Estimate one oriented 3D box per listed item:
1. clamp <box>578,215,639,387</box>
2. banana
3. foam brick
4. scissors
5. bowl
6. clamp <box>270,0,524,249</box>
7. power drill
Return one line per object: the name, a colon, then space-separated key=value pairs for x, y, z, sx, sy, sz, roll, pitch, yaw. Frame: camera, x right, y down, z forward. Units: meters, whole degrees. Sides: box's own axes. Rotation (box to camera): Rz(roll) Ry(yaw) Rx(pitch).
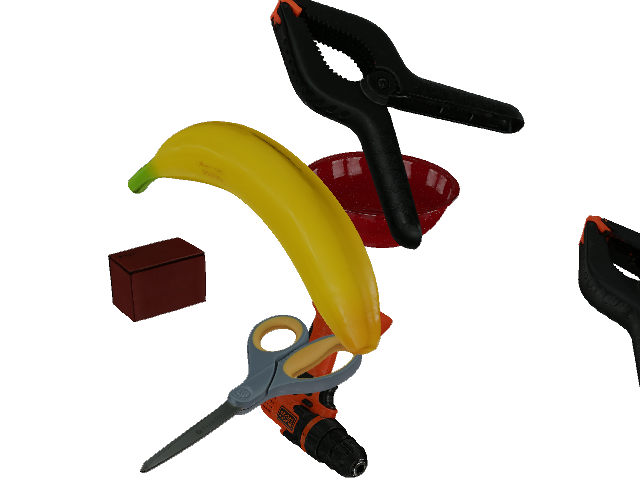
clamp: x=0.239 y=0.045 z=0.723 sx=0.120 sy=0.039 sz=0.171 roll=-3 pitch=45 yaw=-19
banana: x=-0.028 y=-0.016 z=0.574 sx=0.037 sy=0.070 sz=0.198 roll=-3 pitch=29 yaw=-48
foam brick: x=-0.153 y=0.035 z=1.007 sx=0.078 sy=0.051 sz=0.053 roll=-15 pitch=25 yaw=-30
scissors: x=-0.061 y=0.103 z=0.780 sx=0.201 sy=0.016 sz=0.096 roll=-19 pitch=37 yaw=-30
bowl: x=0.058 y=-0.037 z=1.090 sx=0.162 sy=0.055 sz=0.162 roll=3 pitch=27 yaw=-2
clamp: x=0.040 y=-0.101 z=0.804 sx=0.210 sy=0.164 sz=0.036 roll=37 pitch=-32 yaw=-2
power drill: x=0.015 y=0.161 z=1.248 sx=0.057 sy=0.188 sz=0.185 roll=15 pitch=10 yaw=-43
